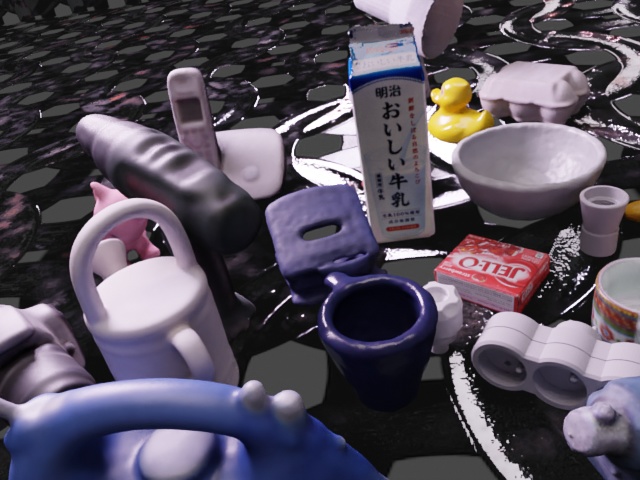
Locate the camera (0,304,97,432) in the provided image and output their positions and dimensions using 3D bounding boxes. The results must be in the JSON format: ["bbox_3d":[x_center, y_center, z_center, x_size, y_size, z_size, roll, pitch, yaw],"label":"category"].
[{"bbox_3d":[-0.261,0.124,0.483,0.136,0.101,0.143,21,44,39],"label":"camera"}]

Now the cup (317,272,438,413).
[{"bbox_3d":[0.042,0.084,0.464,0.092,0.095,0.117,-25,36,-21],"label":"cup"}]

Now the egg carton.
[{"bbox_3d":[0.328,-0.226,0.878,0.149,0.069,0.107,19,43,38],"label":"egg carton"}]

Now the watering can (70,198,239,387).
[{"bbox_3d":[-0.143,0.055,0.469,0.172,0.194,0.101,9,38,28],"label":"watering can"}]

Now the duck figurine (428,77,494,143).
[{"bbox_3d":[0.208,-0.198,0.854,0.104,0.086,0.078,21,45,39],"label":"duck figurine"}]

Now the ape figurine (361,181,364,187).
[{"bbox_3d":[0.087,-0.109,0.748,0.076,0.092,0.078,-7,33,6],"label":"ape figurine"}]

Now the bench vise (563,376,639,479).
[{"bbox_3d":[0.246,0.065,0.319,0.208,0.220,0.121,-28,37,-25],"label":"bench vise"}]

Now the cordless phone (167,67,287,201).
[{"bbox_3d":[-0.126,-0.141,0.771,0.147,0.185,0.094,-6,33,8],"label":"cordless phone"}]

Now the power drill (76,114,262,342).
[{"bbox_3d":[-0.138,-0.007,0.549,0.228,0.209,0.076,20,44,38],"label":"power drill"}]

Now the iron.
[{"bbox_3d":[-0.085,0.138,0.373,0.258,0.142,0.118,-8,33,4],"label":"iron"}]

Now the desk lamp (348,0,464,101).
[{"bbox_3d":[0.136,-0.335,0.966,0.202,0.214,0.118,20,44,38],"label":"desk lamp"}]

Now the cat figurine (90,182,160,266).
[{"bbox_3d":[-0.244,-0.026,0.691,0.067,0.118,0.127,-27,36,-24],"label":"cat figurine"}]

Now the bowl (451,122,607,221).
[{"bbox_3d":[0.237,-0.071,0.663,0.167,0.075,0.167,-7,33,5],"label":"bowl"}]

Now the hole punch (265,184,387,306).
[{"bbox_3d":[0.006,0.002,0.602,0.109,0.091,0.101,-16,33,-8],"label":"hole punch"}]
